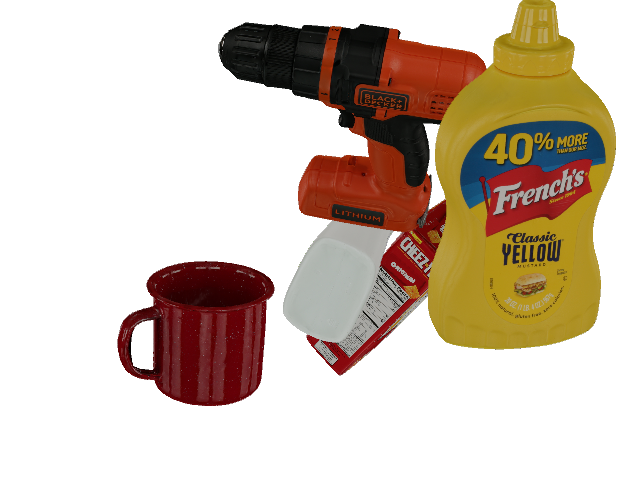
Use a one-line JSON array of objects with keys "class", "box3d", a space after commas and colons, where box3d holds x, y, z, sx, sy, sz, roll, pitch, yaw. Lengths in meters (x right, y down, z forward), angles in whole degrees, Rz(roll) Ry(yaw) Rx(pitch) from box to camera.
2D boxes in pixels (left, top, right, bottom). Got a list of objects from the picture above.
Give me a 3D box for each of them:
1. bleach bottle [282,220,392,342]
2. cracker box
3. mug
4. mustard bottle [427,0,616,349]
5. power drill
[{"class": "bleach bottle", "box3d": [0.037, -0.002, 1.037, 0.068, 0.103, 0.250, 27, 26, 3]}, {"class": "cracker box", "box3d": [0.095, 0.047, 1.270, 0.214, 0.072, 0.163, -49, -9, 33]}, {"class": "mug", "box3d": [-0.092, 0.071, 0.783, 0.117, 0.081, 0.093, -9, 24, -32]}, {"class": "mustard bottle", "box3d": [0.110, -0.035, 0.581, 0.096, 0.192, 0.058, -4, 26, -6]}, {"class": "power drill", "box3d": [0.020, -0.083, 0.786, 0.184, 0.057, 0.188, 11, -29, 6]}]
